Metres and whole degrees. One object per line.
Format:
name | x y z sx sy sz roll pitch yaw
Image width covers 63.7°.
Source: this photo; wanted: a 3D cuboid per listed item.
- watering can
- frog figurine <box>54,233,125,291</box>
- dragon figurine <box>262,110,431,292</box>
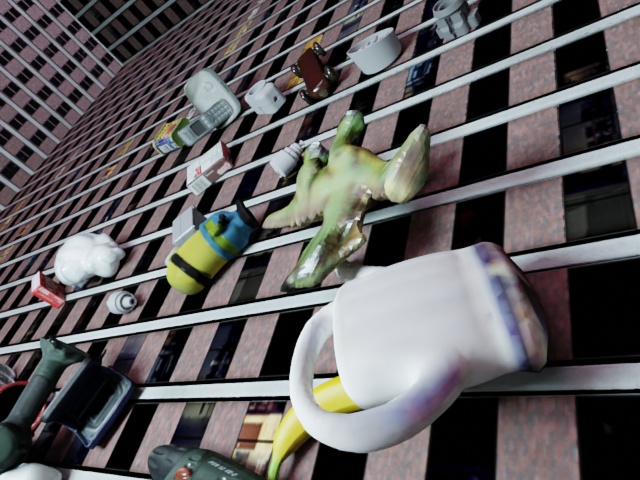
watering can | 0.084 0.061 0.500 0.223 0.103 0.353 -18 18 13
frog figurine | -0.516 0.041 1.152 0.158 0.122 0.140 -18 20 51
dragon figurine | 0.002 -0.034 0.666 0.404 0.121 0.248 -36 19 42
